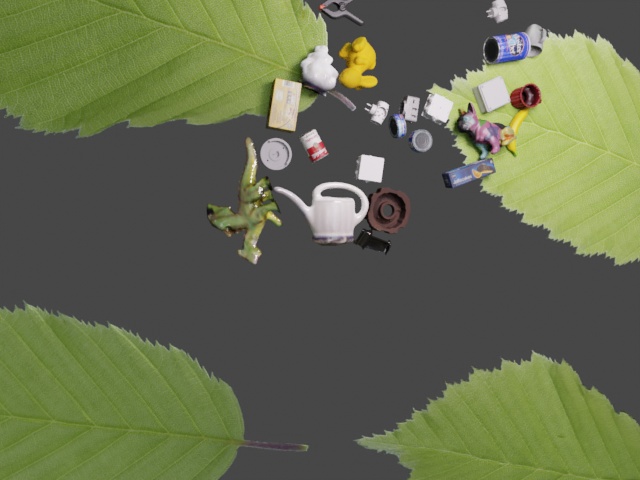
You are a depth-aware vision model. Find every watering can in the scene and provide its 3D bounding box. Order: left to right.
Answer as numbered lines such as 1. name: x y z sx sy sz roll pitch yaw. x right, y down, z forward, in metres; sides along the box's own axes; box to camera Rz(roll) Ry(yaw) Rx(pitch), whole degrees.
1. watering can: 0.006 -0.091 1.812 0.348 0.104 0.224 -1 93 -15

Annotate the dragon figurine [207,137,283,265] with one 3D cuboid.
1. dragon figurine: -0.269 -0.118 1.746 0.243 0.122 0.410 -21 90 -5

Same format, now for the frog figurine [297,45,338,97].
1. frog figurine: 0.001 -0.592 1.780 0.137 0.123 0.158 22 100 3
